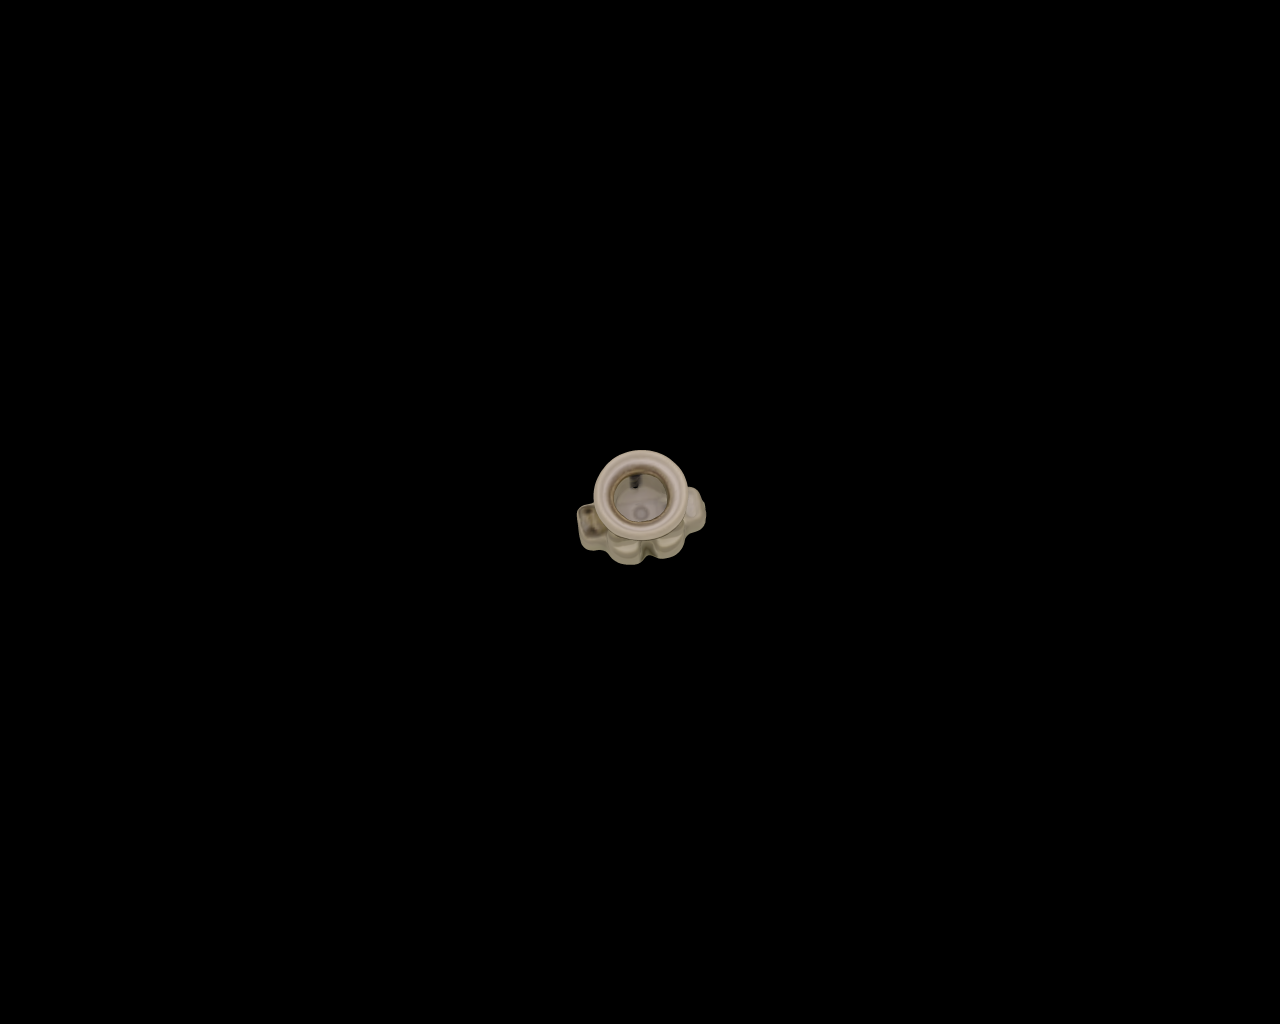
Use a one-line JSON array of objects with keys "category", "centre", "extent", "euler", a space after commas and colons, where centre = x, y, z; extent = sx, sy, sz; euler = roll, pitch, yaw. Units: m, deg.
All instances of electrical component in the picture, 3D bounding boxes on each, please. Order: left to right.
[{"category": "electrical component", "centre": [0.001, -0.003, 0.650], "extent": [0.078, 0.058, 0.057], "euler": [-10, -19, -3]}]
